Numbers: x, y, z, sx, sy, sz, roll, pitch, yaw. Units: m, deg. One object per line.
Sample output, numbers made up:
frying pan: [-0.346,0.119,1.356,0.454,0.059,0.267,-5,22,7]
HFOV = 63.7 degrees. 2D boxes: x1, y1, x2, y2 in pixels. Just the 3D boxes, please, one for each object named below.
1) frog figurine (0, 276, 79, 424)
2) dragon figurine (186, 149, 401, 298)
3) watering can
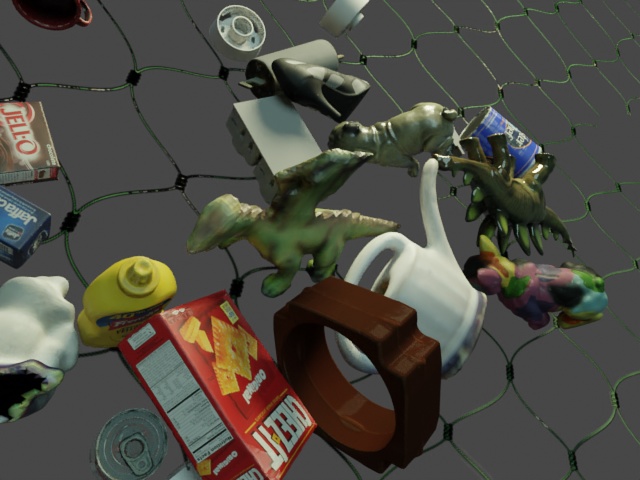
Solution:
frog figurine: [-0.335,0.109,0.557,0.137,0.120,0.162,1,28,-18]
dragon figurine: [0.002,-0.036,0.718,0.413,0.238,0.124,-16,68,-32]
watering can: [0.165,0.060,0.796,0.223,0.103,0.351,35,75,-9]
